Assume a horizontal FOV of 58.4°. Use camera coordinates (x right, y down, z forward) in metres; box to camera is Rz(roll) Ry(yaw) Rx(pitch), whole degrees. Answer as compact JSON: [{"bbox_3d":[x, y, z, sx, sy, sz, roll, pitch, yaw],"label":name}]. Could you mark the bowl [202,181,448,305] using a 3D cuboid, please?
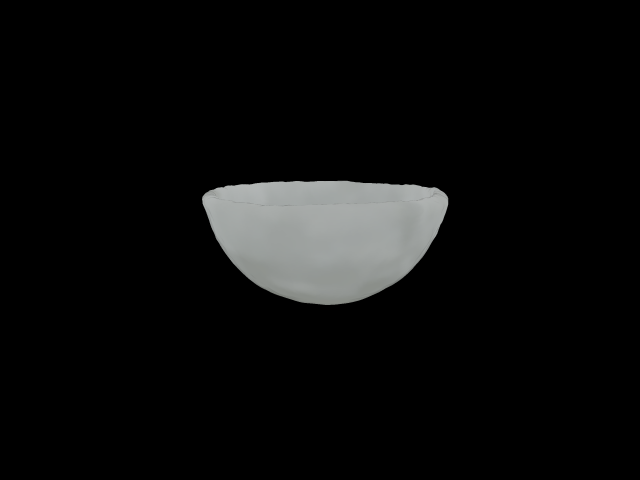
[{"bbox_3d":[0.004,0.001,0.400,0.167,0.075,0.167,0,11,0],"label":"bowl"}]
